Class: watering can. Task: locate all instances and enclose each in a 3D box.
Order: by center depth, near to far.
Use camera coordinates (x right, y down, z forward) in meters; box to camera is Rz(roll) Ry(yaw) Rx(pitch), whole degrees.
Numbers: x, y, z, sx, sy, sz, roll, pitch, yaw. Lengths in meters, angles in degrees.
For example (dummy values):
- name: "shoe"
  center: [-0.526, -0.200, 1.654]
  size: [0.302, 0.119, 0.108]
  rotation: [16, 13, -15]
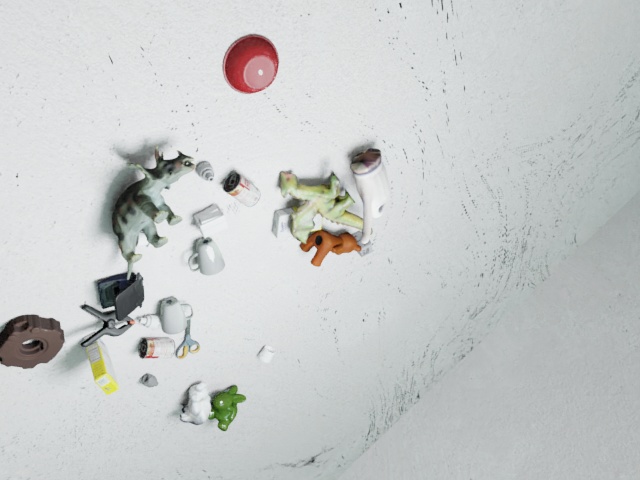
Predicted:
- name: "watering can"
  center: [0.167, -0.163, 1.706]
  size: [0.103, 0.356, 0.220]
  rotation: [-7, 123, 25]

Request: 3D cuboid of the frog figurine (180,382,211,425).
- name: "frog figurine"
  center: [-0.465, 0.628, 1.999]
  size: [0.159, 0.123, 0.137]
  rotation: [-57, 170, 5]

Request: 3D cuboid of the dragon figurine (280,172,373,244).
- name: "dragon figurine"
  center: [0.005, -0.086, 1.715]
  size: [0.243, 0.124, 0.403]
  rotation: [-37, 123, -1]
